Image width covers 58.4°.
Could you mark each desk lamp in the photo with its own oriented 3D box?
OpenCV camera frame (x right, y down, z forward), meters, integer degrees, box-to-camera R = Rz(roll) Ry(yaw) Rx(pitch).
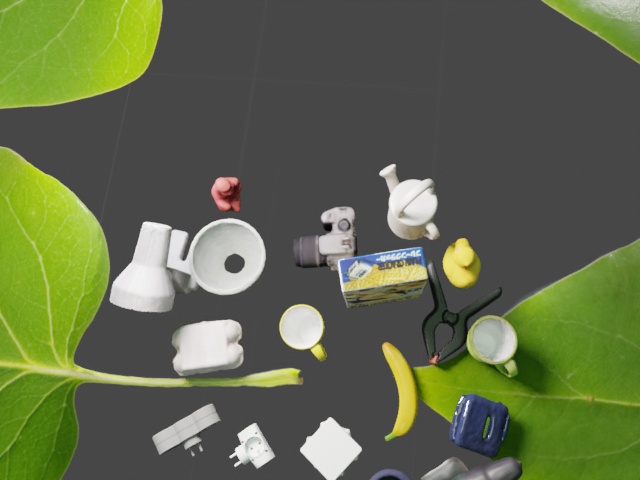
[{"bbox_3d":[-0.327,0.057,1.179,0.117,0.213,0.203,13,77,9],"label":"desk lamp"}]

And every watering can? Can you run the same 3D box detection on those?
[{"bbox_3d":[0.185,-0.077,1.179,0.172,0.194,0.101,32,80,12],"label":"watering can"}]

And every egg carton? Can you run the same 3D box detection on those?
[{"bbox_3d":[-0.235,0.225,1.202,0.150,0.069,0.107,-10,75,3],"label":"egg carton"}]

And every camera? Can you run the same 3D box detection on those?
[{"bbox_3d":[0.011,0.004,1.221,0.136,0.101,0.143,-4,75,4],"label":"camera"}]

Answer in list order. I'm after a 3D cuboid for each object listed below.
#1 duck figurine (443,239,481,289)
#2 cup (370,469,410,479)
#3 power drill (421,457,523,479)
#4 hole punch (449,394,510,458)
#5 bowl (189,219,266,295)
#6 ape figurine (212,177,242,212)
[{"bbox_3d":[0.299,0.046,1.192,0.077,0.086,0.104,-6,75,4],"label":"duck figurine"},{"bbox_3d":[0.121,0.478,1.090,0.117,0.095,0.092,9,76,8],"label":"cup"},{"bbox_3d":[0.244,0.452,1.027,0.229,0.208,0.075,-34,75,-4],"label":"power drill"},{"bbox_3d":[0.312,0.357,1.107,0.101,0.091,0.109,17,78,9],"label":"hole punch"},{"bbox_3d":[-0.194,0.043,1.243,0.167,0.075,0.167,-1,75,5],"label":"bowl"},{"bbox_3d":[-0.210,-0.110,1.276,0.076,0.092,0.078,37,81,13],"label":"ape figurine"}]
